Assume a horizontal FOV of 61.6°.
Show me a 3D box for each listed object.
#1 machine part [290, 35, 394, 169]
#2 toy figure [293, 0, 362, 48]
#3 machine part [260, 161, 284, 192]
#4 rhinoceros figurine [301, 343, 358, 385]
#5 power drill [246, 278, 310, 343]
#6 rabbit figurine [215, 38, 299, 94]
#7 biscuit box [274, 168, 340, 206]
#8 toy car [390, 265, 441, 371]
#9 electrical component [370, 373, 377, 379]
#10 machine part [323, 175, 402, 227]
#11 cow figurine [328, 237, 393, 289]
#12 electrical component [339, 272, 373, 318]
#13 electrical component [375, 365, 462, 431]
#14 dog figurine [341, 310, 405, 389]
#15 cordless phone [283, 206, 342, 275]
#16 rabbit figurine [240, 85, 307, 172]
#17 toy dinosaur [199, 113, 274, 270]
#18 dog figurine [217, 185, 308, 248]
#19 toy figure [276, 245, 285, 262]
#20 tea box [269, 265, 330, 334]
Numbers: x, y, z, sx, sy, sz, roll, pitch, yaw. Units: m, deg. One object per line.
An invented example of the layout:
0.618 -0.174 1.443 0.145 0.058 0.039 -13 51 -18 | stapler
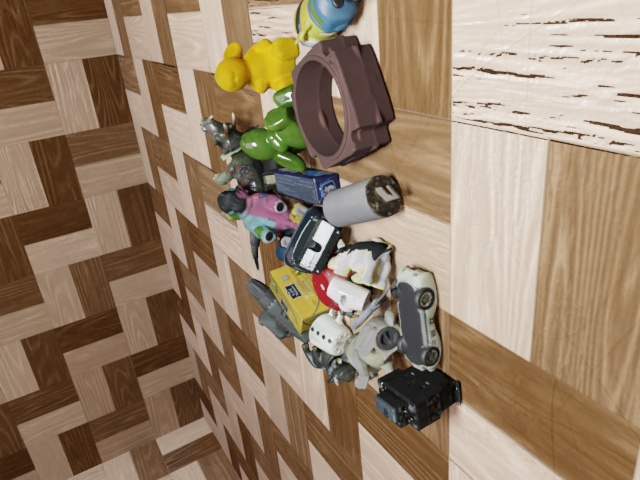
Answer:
0.031 -0.238 0.956 0.201 0.087 0.201 -16 91 65 | machine part
0.012 -0.385 0.902 0.180 0.082 0.089 168 106 -72 | toy figure
-0.111 -0.189 1.295 0.039 0.084 0.138 25 -127 -82 | machine part
0.023 0.305 1.348 0.190 0.073 0.112 3 108 63 | rhinoceros figurine
-0.117 0.199 1.482 0.232 0.086 0.207 38 153 1 | power drill
-0.145 -0.362 1.123 0.163 0.173 0.121 40 145 41 | rabbit figurine
-0.030 -0.122 1.183 0.203 0.059 0.062 23 125 58 | biscuit box
0.175 0.143 0.962 0.074 0.056 0.201 18 124 52 | toy car
0.099 0.276 1.237 0.094 0.021 0.063 63 154 15 | electrical component
0.074 -0.068 0.993 0.243 0.079 0.079 -10 97 63 | machine part
0.076 0.035 1.059 0.167 0.068 0.098 17 88 58 | cow figurine
0.074 0.114 1.122 0.078 0.045 0.102 48 123 12 | electrical component
0.170 0.280 0.971 0.115 0.134 0.058 17 122 57 | electrical component
0.105 0.203 1.109 0.172 0.121 0.191 -67 17 8 | dog figurine
-0.003 -0.004 1.180 0.089 0.184 0.146 28 101 4 | cordless phone
-0.083 -0.220 1.124 0.170 0.159 0.121 -21 51 34 | rabbit figurine
-0.179 -0.137 1.381 0.192 0.131 0.404 -31 80 58 | toy dinosaur
-0.135 -0.063 1.269 0.219 0.191 0.108 24 98 46 | dog figurine
-0.065 0.019 1.349 0.154 0.064 0.058 -22 48 60 | toy figure
-0.048 0.140 1.352 0.170 0.098 0.068 51 149 32 | tea box
